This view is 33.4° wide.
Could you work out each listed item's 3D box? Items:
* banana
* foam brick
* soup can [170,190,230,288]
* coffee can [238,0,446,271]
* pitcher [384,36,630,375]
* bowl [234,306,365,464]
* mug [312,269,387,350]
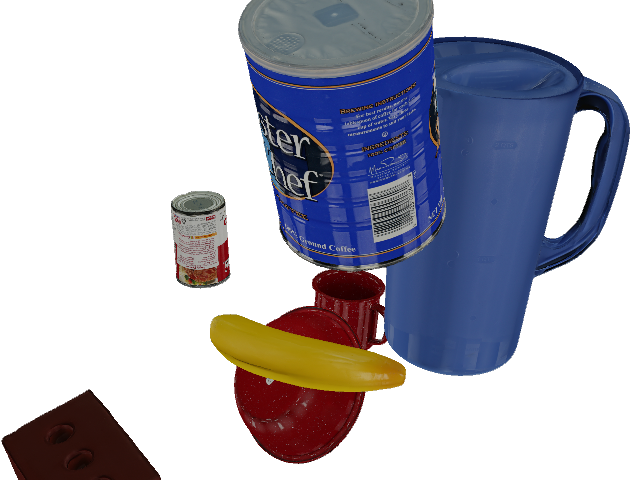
[{"bbox_3d":[-0.026,0.084,0.829,0.069,0.037,0.198,-18,23,-41],"label":"banana"},{"bbox_3d":[-0.114,0.124,0.528,0.052,0.051,0.078,-28,42,-25],"label":"foam brick"},{"bbox_3d":[-0.147,-0.002,1.310,0.068,0.102,0.068,-1,26,0],"label":"soup can"},{"bbox_3d":[0.016,-0.068,0.601,0.103,0.140,0.103,-6,42,5],"label":"coffee can"},{"bbox_3d":[0.122,-0.022,0.806,0.144,0.243,0.149,-19,36,-36],"label":"pitcher"},{"bbox_3d":[-0.034,0.140,1.068,0.162,0.162,0.055,0,-14,39],"label":"bowl"},{"bbox_3d":[0.043,0.095,1.357,0.117,0.081,0.093,20,29,31],"label":"mug"}]
